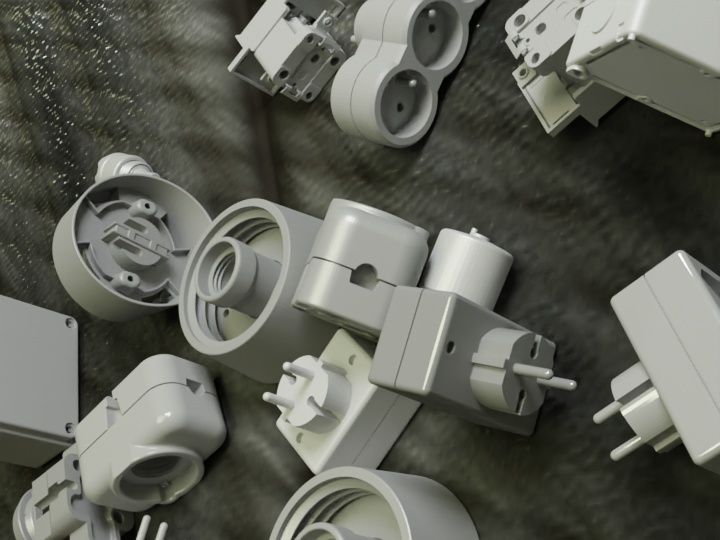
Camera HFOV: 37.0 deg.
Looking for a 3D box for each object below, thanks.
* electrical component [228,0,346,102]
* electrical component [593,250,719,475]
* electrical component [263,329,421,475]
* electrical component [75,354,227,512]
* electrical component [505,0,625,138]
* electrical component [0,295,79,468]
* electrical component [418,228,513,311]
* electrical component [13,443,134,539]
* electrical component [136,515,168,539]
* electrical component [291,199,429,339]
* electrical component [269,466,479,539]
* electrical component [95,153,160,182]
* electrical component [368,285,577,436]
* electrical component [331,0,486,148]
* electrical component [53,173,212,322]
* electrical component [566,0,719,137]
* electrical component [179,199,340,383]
[{"bbox_3d":[-0.045,-0.150,0.722,0.081,0.042,0.063,-49,46,17],"label":"electrical component"},{"bbox_3d":[0.130,0.050,0.444,0.076,0.047,0.083,-40,47,24],"label":"electrical component"},{"bbox_3d":[-0.017,0.068,0.562,0.065,0.077,0.047,-56,42,9],"label":"electrical component"},{"bbox_3d":[-0.131,0.107,0.675,0.095,0.054,0.059,-42,46,22],"label":"electrical component"},{"bbox_3d":[0.110,-0.111,0.532,0.081,0.064,0.042,-42,48,22],"label":"electrical component"},{"bbox_3d":[-0.264,0.077,0.782,0.056,0.109,0.108,-34,50,32],"label":"electrical component"},{"bbox_3d":[0.048,0.015,0.549,0.040,0.040,0.078,20,86,48],"label":"electrical component"},{"bbox_3d":[-0.189,0.159,0.705,0.057,0.058,0.078,-37,49,23],"label":"electrical component"},{"bbox_3d":[-0.135,0.188,0.646,0.077,0.044,0.079,6,75,46],"label":"electrical component"},{"bbox_3d":[0.000,0.000,0.569,0.095,0.054,0.059,149,142,-83],"label":"electrical component"},{"bbox_3d":[-0.001,0.147,0.520,0.108,0.060,0.108,-21,57,37],"label":"electrical component"},{"bbox_3d":[-0.173,-0.070,0.817,0.061,0.035,0.035,11,79,45],"label":"electrical component"},{"bbox_3d":[0.062,0.045,0.489,0.076,0.083,0.047,7,76,46],"label":"electrical component"},{"bbox_3d":[0.022,-0.143,0.643,0.074,0.052,0.138,22,87,48],"label":"electrical component"},{"bbox_3d":[-0.153,-0.015,0.727,0.064,0.099,0.099,-27,53,42],"label":"electrical component"},{"bbox_3d":[0.151,-0.103,0.470,0.062,0.096,0.061,168,122,-74],"label":"electrical component"},{"bbox_3d":[-0.065,0.009,0.650,0.108,0.060,0.108,-21,57,37],"label":"electrical component"}]
